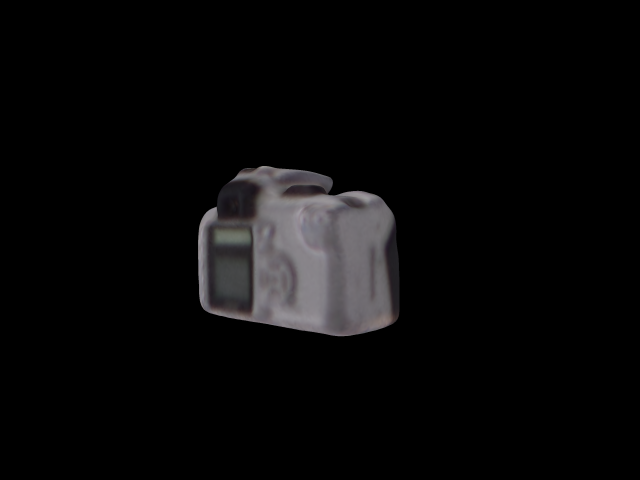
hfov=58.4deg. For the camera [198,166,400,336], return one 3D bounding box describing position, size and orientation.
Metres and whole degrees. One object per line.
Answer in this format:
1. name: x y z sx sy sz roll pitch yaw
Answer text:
1. camera: 0.004 0.001 0.400 0.142 0.101 0.137 2 3 43
